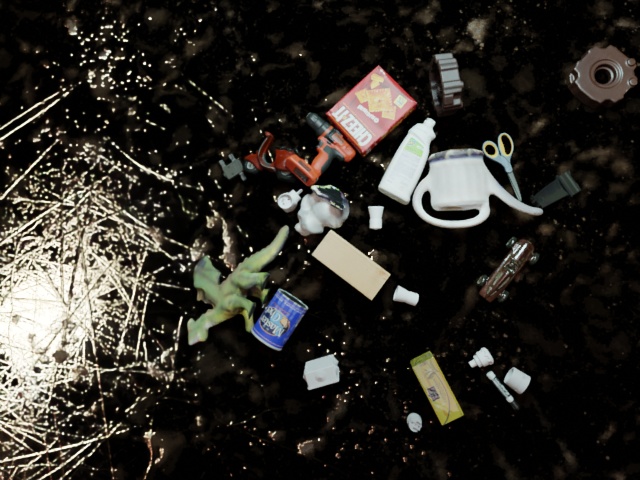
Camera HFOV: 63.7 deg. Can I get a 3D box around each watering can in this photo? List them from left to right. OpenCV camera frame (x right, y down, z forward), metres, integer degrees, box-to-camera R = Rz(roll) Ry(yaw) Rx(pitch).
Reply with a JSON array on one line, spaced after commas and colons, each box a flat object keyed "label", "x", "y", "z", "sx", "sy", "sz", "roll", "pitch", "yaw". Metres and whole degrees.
[{"label": "watering can", "x": 0.430, "y": -0.148, "z": 1.437, "sx": 0.347, "sy": 0.103, "sz": 0.226, "roll": -4, "pitch": 84, "yaw": 5}]

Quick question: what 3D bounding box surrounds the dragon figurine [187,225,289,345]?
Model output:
[{"label": "dragon figurine", "x": -0.262, "y": 0.117, "z": 1.484, "sx": 0.243, "sy": 0.120, "sz": 0.414, "roll": 19, "pitch": 78, "yaw": 15}]

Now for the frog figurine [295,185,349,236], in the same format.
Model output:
[{"label": "frog figurine", "x": 0.005, "y": -0.075, "z": 1.486, "sx": 0.137, "sy": 0.125, "sz": 0.156, "roll": 28, "pitch": 125, "yaw": -2}]
